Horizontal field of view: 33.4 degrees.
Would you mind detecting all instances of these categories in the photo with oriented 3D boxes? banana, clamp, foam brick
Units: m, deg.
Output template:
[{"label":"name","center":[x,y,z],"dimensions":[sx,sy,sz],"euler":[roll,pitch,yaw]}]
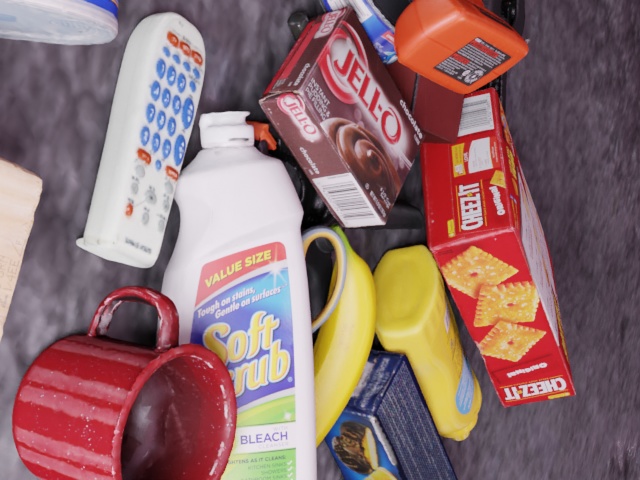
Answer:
[{"label":"banana","center":[-0.008,0.091,0.703],"dimensions":[0.069,0.037,0.198],"euler":[24,86,-22]},{"label":"clamp","center":[0.148,-0.166,0.922],"dimensions":[0.171,0.039,0.120],"euler":[-63,144,-28]},{"label":"foam brick","center":[0.068,-0.105,0.799],"dimensions":[0.078,0.053,0.051],"euler":[13,86,-57]},{"label":"clamp","center":[-0.005,0.001,0.723],"dimensions":[0.209,0.036,0.164],"euler":[46,62,-47]}]

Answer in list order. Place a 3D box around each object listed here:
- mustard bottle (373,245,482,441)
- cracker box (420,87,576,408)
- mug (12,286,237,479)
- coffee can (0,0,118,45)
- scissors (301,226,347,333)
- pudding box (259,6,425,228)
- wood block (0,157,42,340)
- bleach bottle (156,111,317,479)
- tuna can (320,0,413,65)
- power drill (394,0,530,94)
[{"label":"mustard bottle","center":[0.092,0.101,0.865],"dimensions":[0.096,0.058,0.191],"euler":[-85,157,-46]},{"label":"cracker box","center":[0.145,0.010,0.876],"dimensions":[0.164,0.072,0.213],"euler":[-88,158,-44]},{"label":"mug","center":[-0.101,0.082,0.550],"dimensions":[0.093,0.082,0.117],"euler":[3,93,-57]},{"label":"coffee can","center":[-0.129,-0.161,0.444],"dimensions":[0.102,0.103,0.140],"euler":[5,91,-57]},{"label":"scissors","center":[-0.048,0.078,0.663],"dimensions":[0.096,0.016,0.202],"euler":[25,89,-11]},{"label":"pudding box","center":[0.017,-0.077,0.682],"dimensions":[0.113,0.039,0.090],"euler":[57,44,-33]},{"label":"wood block","center":[-0.208,-0.015,0.362],"dimensions":[0.205,0.091,0.090],"euler":[27,73,-55]},{"label":"bleach bottle","center":[-0.056,0.053,0.619],"dimensions":[0.102,0.068,0.251],"euler":[-4,94,-12]},{"label":"tuna can","center":[0.035,-0.162,0.722],"dimensions":[0.086,0.034,0.086],"euler":[35,38,-33]},{"label":"power drill","center":[0.053,-0.194,0.682],"dimensions":[0.184,0.057,0.188],"euler":[11,54,-52]}]
